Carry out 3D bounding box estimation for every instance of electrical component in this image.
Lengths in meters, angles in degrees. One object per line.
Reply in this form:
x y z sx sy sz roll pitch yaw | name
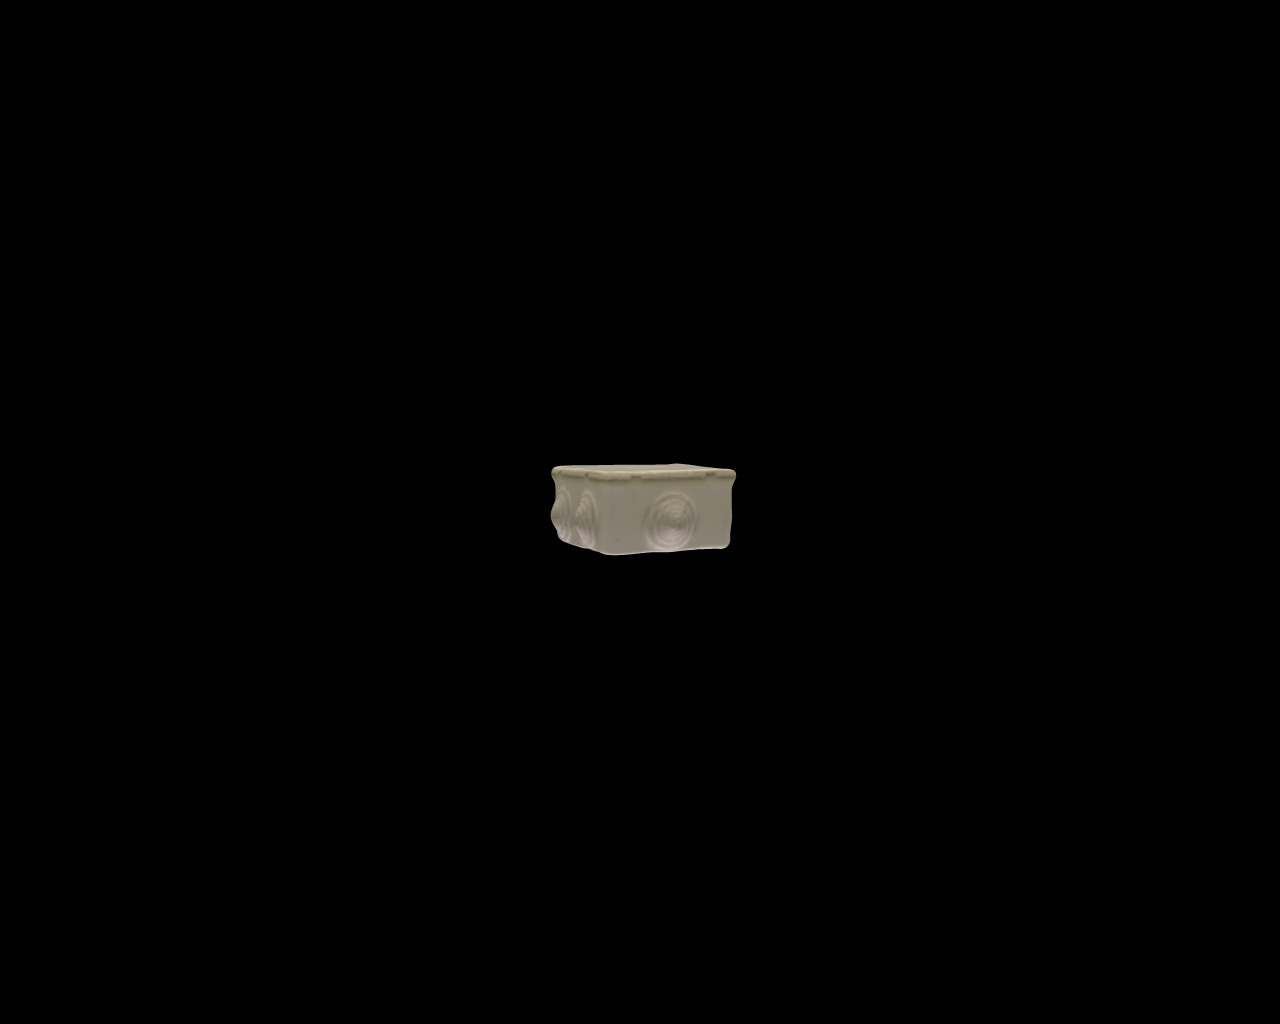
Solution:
0.001 -0.003 0.650 0.100 0.048 0.100 -2 5 -24 | electrical component
